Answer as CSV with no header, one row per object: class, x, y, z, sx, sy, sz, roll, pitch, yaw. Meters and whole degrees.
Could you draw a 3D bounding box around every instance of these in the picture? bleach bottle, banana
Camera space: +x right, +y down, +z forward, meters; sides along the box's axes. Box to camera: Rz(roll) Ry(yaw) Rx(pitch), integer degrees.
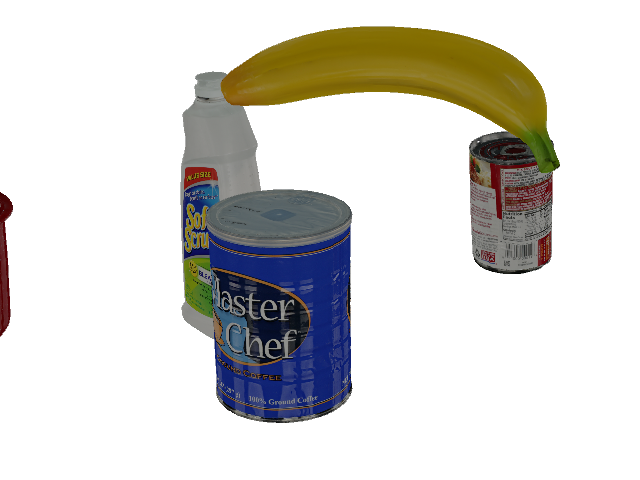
bleach bottle,-0.094,-0.032,0.987,0.067,0.251,0.103,-21,30,-34
banana,0.044,-0.091,0.605,0.198,0.069,0.037,13,-33,14

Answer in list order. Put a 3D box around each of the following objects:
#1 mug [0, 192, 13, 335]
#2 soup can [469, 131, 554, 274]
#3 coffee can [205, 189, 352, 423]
mug,-0.238,0.022,0.636,0.093,0.081,0.117,17,27,28
soup can,0.159,-0.031,0.884,0.068,0.102,0.068,-5,25,2
coffee can,-0.028,0.045,0.771,0.103,0.140,0.103,-1,21,0
